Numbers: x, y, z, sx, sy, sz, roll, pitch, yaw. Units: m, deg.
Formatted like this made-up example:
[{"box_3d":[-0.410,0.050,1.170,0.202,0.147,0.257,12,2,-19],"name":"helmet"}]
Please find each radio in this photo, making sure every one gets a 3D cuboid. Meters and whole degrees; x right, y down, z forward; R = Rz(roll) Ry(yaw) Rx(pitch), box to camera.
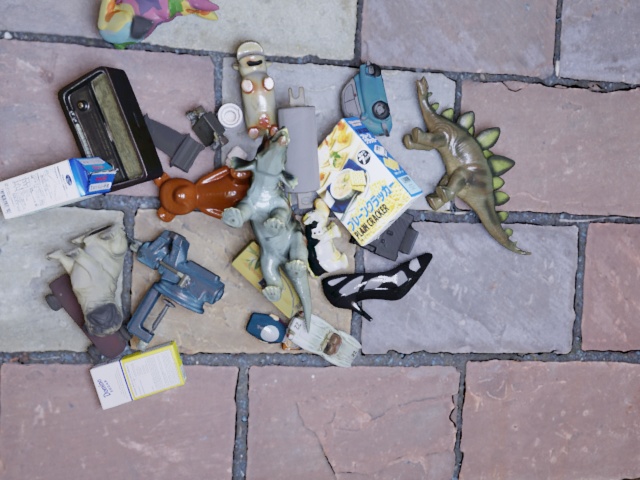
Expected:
[{"box_3d":[-0.418,-0.213,1.073,0.131,0.073,0.229,-17,96,18],"name":"radio"}]

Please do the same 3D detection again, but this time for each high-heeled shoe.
[{"box_3d":[0.128,0.076,1.208,0.249,0.086,0.145,-39,68,-21],"name":"high-heeled shoe"}]

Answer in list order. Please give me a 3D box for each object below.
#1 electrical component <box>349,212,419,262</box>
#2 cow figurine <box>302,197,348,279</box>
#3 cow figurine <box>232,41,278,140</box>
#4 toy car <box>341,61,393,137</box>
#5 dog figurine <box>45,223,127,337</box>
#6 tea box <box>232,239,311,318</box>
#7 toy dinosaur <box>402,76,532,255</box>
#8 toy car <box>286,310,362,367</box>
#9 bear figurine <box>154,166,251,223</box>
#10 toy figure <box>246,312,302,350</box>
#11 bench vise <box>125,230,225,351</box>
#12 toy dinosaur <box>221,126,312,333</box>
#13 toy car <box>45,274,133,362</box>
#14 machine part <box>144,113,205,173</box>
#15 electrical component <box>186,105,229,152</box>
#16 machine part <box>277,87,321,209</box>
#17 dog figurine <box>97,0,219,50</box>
[{"box_3d":[0.148,-0.019,1.196,0.134,0.058,0.114,21,92,-8],"name":"electrical component"},{"box_3d":[-0.003,-0.005,1.172,0.098,0.068,0.167,-18,95,-1],"name":"cow figurine"},{"box_3d":[-0.129,-0.312,1.116,0.085,0.127,0.194,-11,109,-7],"name":"cow figurine"},{"box_3d":[0.095,-0.292,1.150,0.103,0.109,0.161,-14,87,9],"name":"toy car"},{"box_3d":[-0.428,0.078,1.081,0.172,0.121,0.190,-38,116,-38],"name":"dog figurine"},{"box_3d":[-0.106,0.080,1.145,0.169,0.098,0.068,43,86,-7],"name":"tea box"},{"box_3d":[0.330,-0.146,1.193,0.198,0.105,0.470,-28,102,-9],"name":"toy dinosaur"},{"box_3d":[0.010,0.216,1.161,0.201,0.056,0.073,35,81,-37],"name":"toy car"},{"box_3d":[-0.240,-0.095,1.101,0.196,0.132,0.120,-2,92,-14],"name":"bear figurine"},{"box_3d":[-0.085,0.207,1.178,0.154,0.058,0.064,23,129,-11],"name":"toy figure"},{"box_3d":[-0.327,0.107,1.106,0.223,0.129,0.240,31,85,-6],"name":"bench vise"},{"box_3d":[-0.080,-0.021,1.037,0.131,0.192,0.404,-4,127,14],"name":"toy dinosaur"},{"box_3d":[-0.480,0.159,1.117,0.089,0.053,0.202,-37,102,-10],"name":"toy car"},{"box_3d":[-0.319,-0.205,1.126,0.139,0.039,0.084,35,93,-10],"name":"machine part"},{"box_3d":[-0.236,-0.230,1.112,0.045,0.078,0.102,-44,107,-41],"name":"electrical component"},{"box_3d":[-0.043,-0.182,1.081,0.079,0.079,0.243,-5,105,-8],"name":"machine part"},{"box_3d":[-0.315,-0.461,1.078,0.219,0.108,0.191,11,91,-11],"name":"dog figurine"}]
